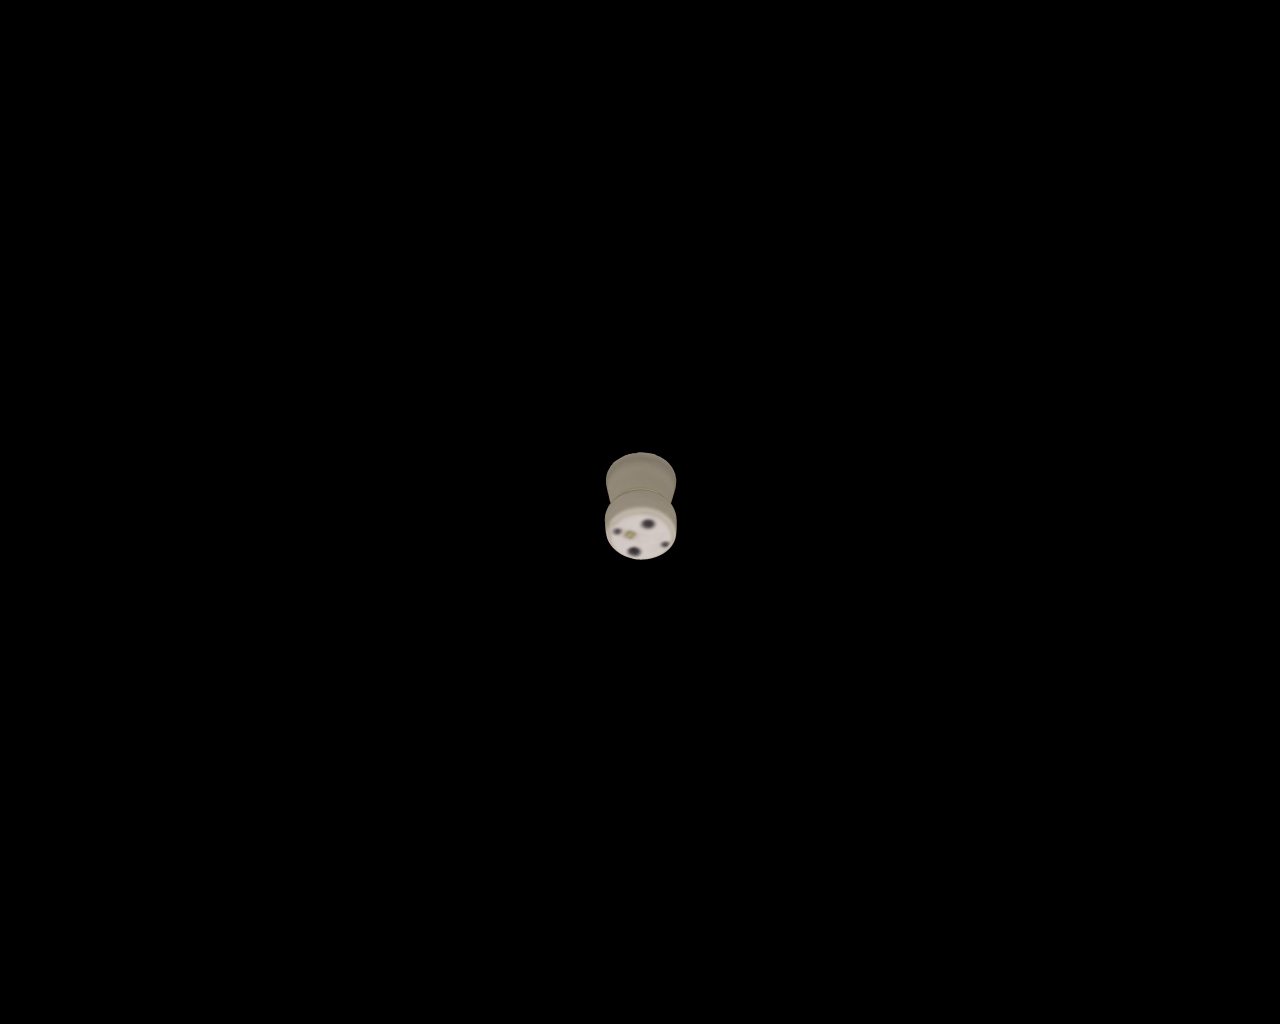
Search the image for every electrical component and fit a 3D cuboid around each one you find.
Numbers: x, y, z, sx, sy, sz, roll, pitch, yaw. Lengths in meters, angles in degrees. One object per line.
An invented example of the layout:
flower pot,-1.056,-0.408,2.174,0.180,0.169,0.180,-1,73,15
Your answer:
electrical component,0.001,-0.003,0.650,0.045,0.044,0.055,0,41,0
